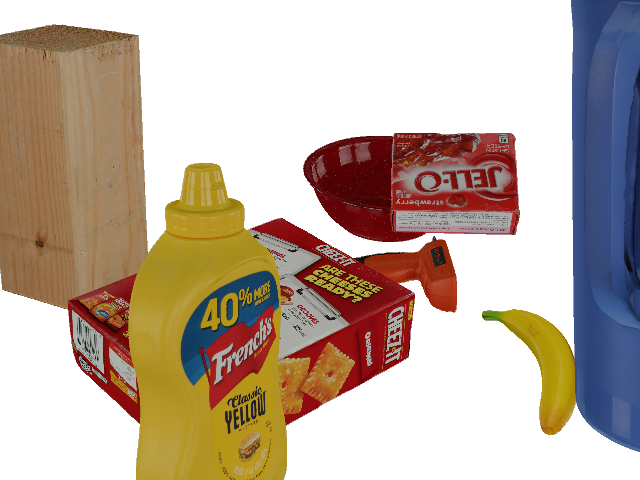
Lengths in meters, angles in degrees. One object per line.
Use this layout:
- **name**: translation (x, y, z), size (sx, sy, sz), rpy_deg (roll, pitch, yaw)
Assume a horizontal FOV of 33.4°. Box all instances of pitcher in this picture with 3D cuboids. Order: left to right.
- **pitcher**: translation (0.182, -0.014, 0.533), size (0.149, 0.243, 0.145), rpy_deg (-4, 19, -5)

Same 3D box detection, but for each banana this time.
- **banana**: translation (0.236, 0.130, 1.134), size (0.069, 0.037, 0.198), rpy_deg (-25, 34, 3)

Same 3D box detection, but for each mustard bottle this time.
- **mustard bottle**: translation (-0.059, 0.054, 0.568), size (0.058, 0.192, 0.096), rpy_deg (11, 19, 36)

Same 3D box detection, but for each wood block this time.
- **wood block**: translation (-0.202, -0.060, 0.853), size (0.091, 0.206, 0.090), rpy_deg (13, 24, 27)

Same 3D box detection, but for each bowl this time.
- **bowl**: translation (0.063, -0.044, 1.019), size (0.162, 0.055, 0.162), rpy_deg (2, 29, -1)

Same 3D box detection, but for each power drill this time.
- **power drill**: translation (0.061, 0.051, 1.234), size (0.187, 0.057, 0.184), rpy_deg (-2, 28, 0)

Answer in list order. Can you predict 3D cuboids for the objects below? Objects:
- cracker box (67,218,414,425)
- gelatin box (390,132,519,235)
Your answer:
- **cracker box**: translation (-0.059, 0.071, 0.823), size (0.213, 0.072, 0.164), rpy_deg (-22, 37, -36)
- **gelatin box**: translation (0.095, -0.042, 0.759), size (0.089, 0.073, 0.030), rpy_deg (1, -37, 5)
